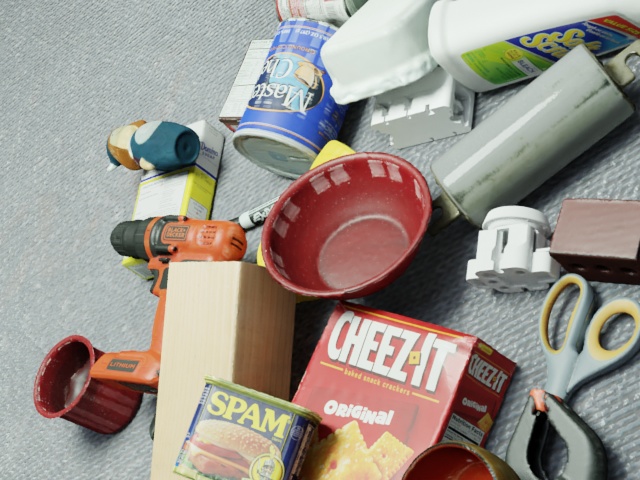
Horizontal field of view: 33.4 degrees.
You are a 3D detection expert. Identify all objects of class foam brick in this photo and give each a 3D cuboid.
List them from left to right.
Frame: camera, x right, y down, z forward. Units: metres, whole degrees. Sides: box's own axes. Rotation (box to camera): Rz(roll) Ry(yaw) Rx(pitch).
[{"bbox_3d":[0.231,0.001,0.845,0.078,0.053,0.051,4,68,43],"label":"foam brick"}]

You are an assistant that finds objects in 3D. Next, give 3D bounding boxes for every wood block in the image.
[{"bbox_3d":[-0.086,0.127,0.979,0.091,0.090,0.206,-2,80,35],"label":"wood block"}]

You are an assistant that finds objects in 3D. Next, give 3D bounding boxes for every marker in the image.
[{"bbox_3d":[-0.057,-0.031,1.145,0.121,0.020,0.020,-25,51,29],"label":"marker"}]

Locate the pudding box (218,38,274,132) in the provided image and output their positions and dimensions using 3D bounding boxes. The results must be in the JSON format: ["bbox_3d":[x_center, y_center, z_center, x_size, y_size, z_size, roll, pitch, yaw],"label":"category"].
[{"bbox_3d":[-0.058,-0.177,1.223,0.090,0.039,0.113,6,67,44],"label":"pudding box"}]

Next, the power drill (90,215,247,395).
[{"bbox_3d":[-0.172,0.062,1.101,0.185,0.057,0.187,1,69,40],"label":"power drill"}]

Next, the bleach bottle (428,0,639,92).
[{"bbox_3d":[0.226,-0.200,0.936,0.251,0.102,0.068,-12,62,38],"label":"bleach bottle"}]

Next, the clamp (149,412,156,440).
[{"bbox_3d":[-0.119,0.103,1.104,0.165,0.036,0.210,-29,52,25],"label":"clamp"}]

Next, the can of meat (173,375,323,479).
[{"bbox_3d":[-0.060,0.167,0.872,0.102,0.057,0.084,17,76,15],"label":"can of meat"}]

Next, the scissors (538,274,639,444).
[{"bbox_3d":[0.199,0.122,0.826,0.096,0.016,0.201,-3,68,37],"label":"scissors"}]

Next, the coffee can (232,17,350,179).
[{"bbox_3d":[-0.021,-0.147,1.123,0.103,0.102,0.140,5,68,43],"label":"coffee can"}]

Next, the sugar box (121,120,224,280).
[{"bbox_3d":[-0.168,-0.047,1.235,0.094,0.048,0.176,-13,53,35],"label":"sugar box"}]

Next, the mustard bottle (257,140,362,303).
[{"bbox_3d":[-0.007,0.001,1.051,0.096,0.058,0.191,37,92,35],"label":"mustard bottle"}]

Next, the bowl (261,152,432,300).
[{"bbox_3d":[0.030,-0.002,0.960,0.162,0.055,0.162,-14,49,16],"label":"bowl"}]

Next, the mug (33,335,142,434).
[{"bbox_3d":[-0.256,0.162,1.156,0.117,0.081,0.093,-13,57,36],"label":"mug"}]

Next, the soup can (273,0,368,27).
[{"bbox_3d":[0.009,-0.258,1.146,0.102,0.068,0.068,5,68,41],"label":"soup can"}]

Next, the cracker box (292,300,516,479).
[{"bbox_3d":[0.045,0.169,0.891,0.164,0.072,0.213,12,73,46],"label":"cracker box"}]

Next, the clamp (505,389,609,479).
[{"bbox_3d":[0.184,0.193,0.775,0.120,0.039,0.171,-8,69,30],"label":"clamp"}]
